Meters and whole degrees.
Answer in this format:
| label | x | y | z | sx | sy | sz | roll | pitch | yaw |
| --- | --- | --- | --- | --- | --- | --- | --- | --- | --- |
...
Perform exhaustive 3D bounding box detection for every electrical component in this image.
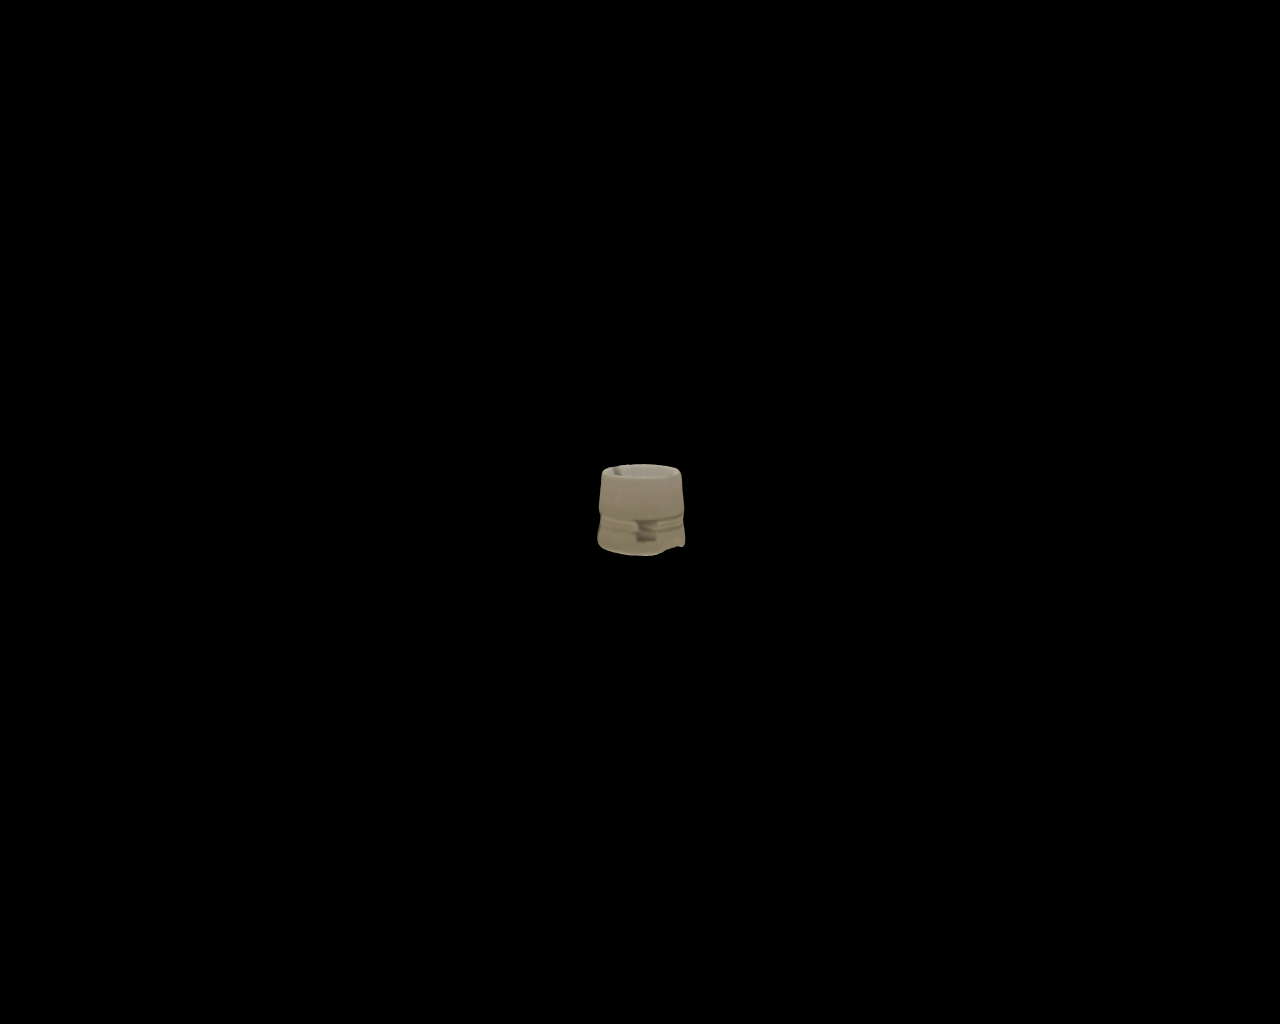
| label | x | y | z | sx | sy | sz | roll | pitch | yaw |
| --- | --- | --- | --- | --- | --- | --- | --- | --- | --- |
| electrical component | 0.001 | -0.003 | 0.650 | 0.055 | 0.047 | 0.055 | 0 | 11 | 0 |
